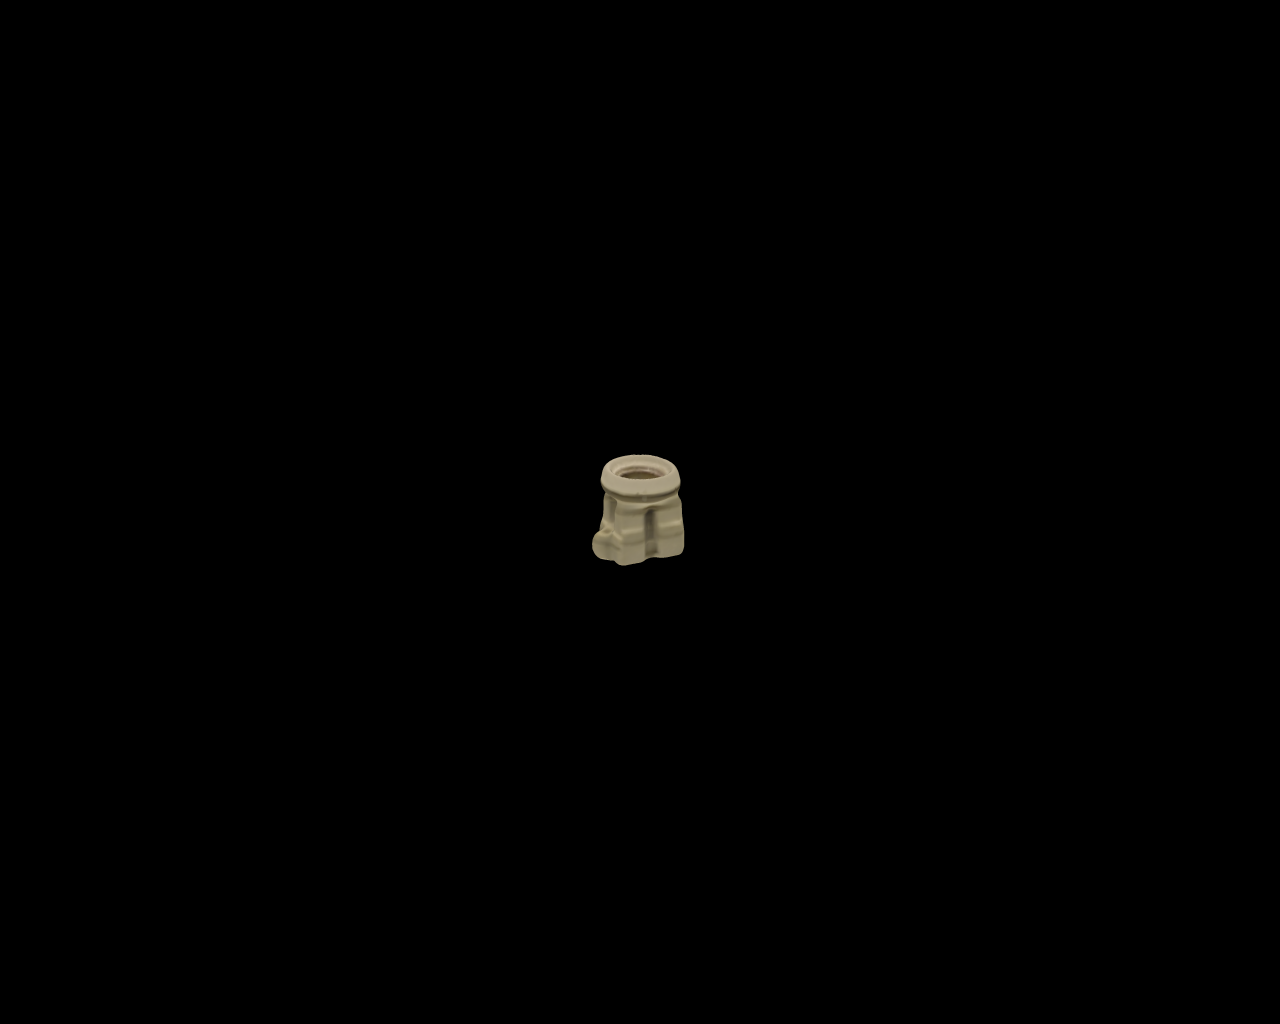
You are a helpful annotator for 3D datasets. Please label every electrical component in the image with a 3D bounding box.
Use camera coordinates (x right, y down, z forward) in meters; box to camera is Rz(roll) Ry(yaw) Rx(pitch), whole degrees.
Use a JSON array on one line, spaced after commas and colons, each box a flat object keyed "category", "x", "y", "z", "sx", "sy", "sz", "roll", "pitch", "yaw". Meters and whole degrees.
[{"category": "electrical component", "x": 0.001, "y": -0.003, "z": 0.650, "sx": 0.066, "sy": 0.055, "sz": 0.048, "roll": -10, "pitch": 28, "yaw": -20}]
